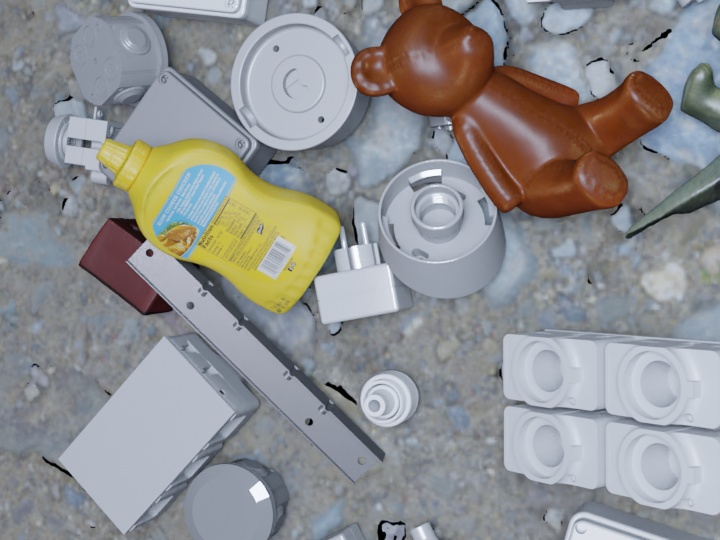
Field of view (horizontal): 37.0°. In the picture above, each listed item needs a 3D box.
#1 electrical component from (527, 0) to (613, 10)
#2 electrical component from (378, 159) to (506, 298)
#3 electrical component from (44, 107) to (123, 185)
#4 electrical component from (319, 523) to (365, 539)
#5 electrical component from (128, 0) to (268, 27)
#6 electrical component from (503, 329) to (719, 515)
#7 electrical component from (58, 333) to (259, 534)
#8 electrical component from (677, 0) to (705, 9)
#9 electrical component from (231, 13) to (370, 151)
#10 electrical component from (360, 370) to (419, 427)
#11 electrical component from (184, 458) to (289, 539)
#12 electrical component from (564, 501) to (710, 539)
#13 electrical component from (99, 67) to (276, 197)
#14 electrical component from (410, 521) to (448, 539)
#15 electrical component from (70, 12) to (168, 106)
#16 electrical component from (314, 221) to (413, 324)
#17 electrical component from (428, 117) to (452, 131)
[{"bbox_3d":[0.166,-0.260,0.802,0.079,0.063,0.121,0,91,18],"label":"electrical component"},{"bbox_3d":[0.062,-0.033,0.830,0.099,0.064,0.099,-3,64,7],"label":"electrical component"},{"bbox_3d":[-0.244,-0.112,0.950,0.055,0.048,0.066,9,94,10],"label":"electrical component"},{"bbox_3d":[-0.031,0.247,0.872,0.066,0.077,0.047,-30,82,17],"label":"electrical component"},{"bbox_3d":[-0.131,-0.266,0.902,0.109,0.056,0.108,10,94,18],"label":"electrical component"},{"bbox_3d":[0.184,0.101,0.758,0.186,0.060,0.105,1,92,51],"label":"electrical component"},{"bbox_3d":[-0.170,0.137,0.922,0.089,0.062,0.150,45,104,12],"label":"electrical component"},{"bbox_3d":[0.237,-0.227,0.792,0.044,0.044,0.065,-33,86,16],"label":"electrical component"},{"bbox_3d":[-0.043,-0.149,0.874,0.108,0.060,0.108,1,92,18],"label":"electrical component"},{"bbox_3d":[0.021,0.104,0.859,0.043,0.062,0.043,0,91,18],"label":"electrical component"},{"bbox_3d":[-0.103,0.200,0.908,0.080,0.051,0.080,0,91,18],"label":"electrical component"},{"bbox_3d":[0.207,0.229,0.804,0.113,0.057,0.078,16,96,17],"label":"electrical component"},{"bbox_3d":[-0.147,-0.096,0.912,0.109,0.056,0.108,41,103,13],"label":"electrical component"},{"bbox_3d":[0.061,0.233,0.860,0.048,0.048,0.062,-29,76,17],"label":"electrical component"},{"bbox_3d":[-0.206,-0.179,0.921,0.080,0.051,0.080,12,109,40],"label":"electrical component"},{"bbox_3d":[0.000,0.000,0.871,0.066,0.047,0.076,-11,88,18],"label":"electrical component"},{"bbox_3d":[0.070,-0.143,0.849,0.044,0.044,0.065,-3,95,18],"label":"electrical component"}]
